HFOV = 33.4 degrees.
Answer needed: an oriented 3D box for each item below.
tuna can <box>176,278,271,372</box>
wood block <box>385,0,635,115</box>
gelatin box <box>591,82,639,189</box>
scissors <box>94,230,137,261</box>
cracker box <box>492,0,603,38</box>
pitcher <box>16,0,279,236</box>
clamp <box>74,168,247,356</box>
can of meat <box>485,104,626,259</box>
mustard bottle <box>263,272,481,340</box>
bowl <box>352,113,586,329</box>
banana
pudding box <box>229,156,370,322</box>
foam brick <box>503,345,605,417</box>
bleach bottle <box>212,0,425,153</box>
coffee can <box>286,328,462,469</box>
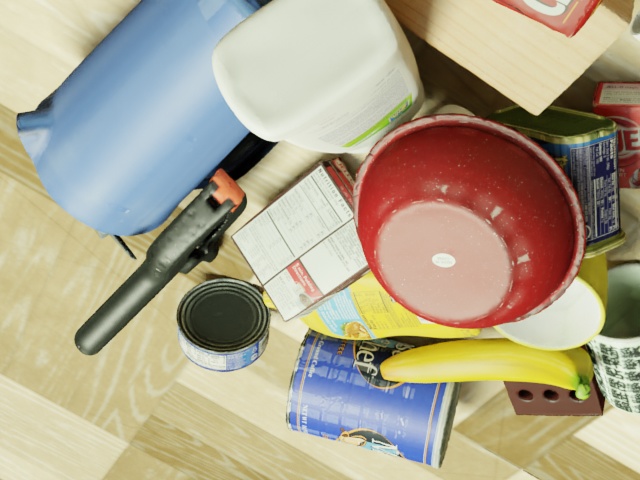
[{"bbox_3d":[-0.088,0.078,0.975,0.086,0.086,0.034,15,138,9],"label":"tuna can"},{"bbox_3d":[0.081,-0.180,0.639,0.206,0.090,0.090,32,137,-10],"label":"wood block"},{"bbox_3d":[0.232,-0.069,0.728,0.089,0.030,0.073,4,134,20],"label":"gelatin box"},{"bbox_3d":[-0.189,-0.032,0.879,0.096,0.016,0.202,61,167,-12],"label":"scissors"},{"bbox_3d":[0.143,-0.218,0.482,0.072,0.213,0.164,26,138,-2],"label":"cracker box"},{"bbox_3d":[-0.089,-0.112,0.768,0.145,0.149,0.243,50,130,-5],"label":"pitcher"},{"bbox_3d":[-0.105,0.003,0.855,0.036,0.164,0.210,46,135,2],"label":"clamp"},{"bbox_3d":[0.157,-0.043,0.730,0.102,0.057,0.084,24,128,55],"label":"can of meat"},{"bbox_3d":[0.038,0.044,0.906,0.192,0.058,0.096,-5,134,27],"label":"mustard bottle"},{"bbox_3d":[0.087,0.002,0.694,0.162,0.055,0.162,12,124,19],"label":"bowl"},{"bbox_3d":[0.142,0.099,0.861,0.198,0.069,0.037,-3,93,43],"label":"banana"},{"bbox_3d":[-0.006,0.001,0.855,0.114,0.039,0.090,-37,81,27],"label":"pudding box"},{"bbox_3d":[0.201,0.114,0.910,0.078,0.051,0.053,-5,130,27],"label":"foam brick"},{"bbox_3d":[0.014,-0.092,0.677,0.102,0.250,0.068,-33,81,6],"label":"bleach bottle"},{"bbox_3d":[0.051,0.139,0.963,0.140,0.102,0.103,12,136,12],"label":"coffee can"}]
